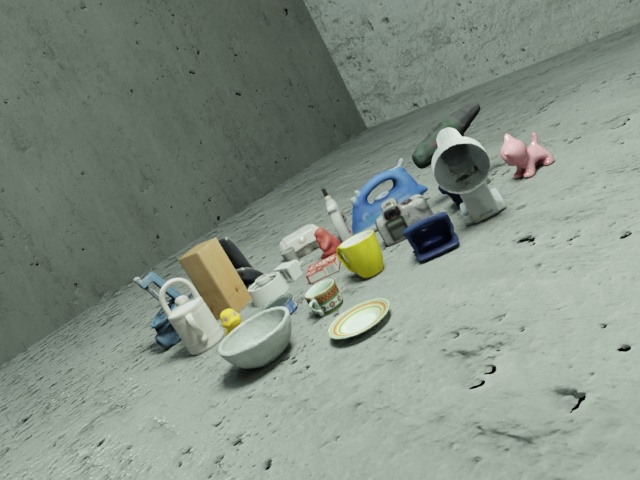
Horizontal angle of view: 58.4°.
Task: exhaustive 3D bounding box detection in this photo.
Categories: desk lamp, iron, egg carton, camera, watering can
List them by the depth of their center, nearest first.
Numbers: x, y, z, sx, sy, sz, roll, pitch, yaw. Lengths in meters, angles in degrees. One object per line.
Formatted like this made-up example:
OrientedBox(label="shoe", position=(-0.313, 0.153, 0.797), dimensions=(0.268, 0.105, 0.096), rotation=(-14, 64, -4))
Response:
OrientedBox(label="desk lamp", position=(0.326, -0.146, 1.290), dimensions=(0.117, 0.214, 0.203), rotation=(-25, 14, 15))
OrientedBox(label="watering can", position=(-0.338, 0.186, 1.456), dimensions=(0.101, 0.194, 0.172), rotation=(-38, 17, -34))
OrientedBox(label="camera", position=(0.212, -0.070, 1.487), dimensions=(0.143, 0.101, 0.137), rotation=(-26, 14, 10))
OrientedBox(label="iron", position=(0.174, -0.121, 1.662), dimensions=(0.258, 0.141, 0.118), rotation=(-31, 14, -10))
OrientedBox(label="egg carton", position=(-0.057, 0.008, 1.813), dimensions=(0.150, 0.069, 0.107), rotation=(-30, 14, -6))

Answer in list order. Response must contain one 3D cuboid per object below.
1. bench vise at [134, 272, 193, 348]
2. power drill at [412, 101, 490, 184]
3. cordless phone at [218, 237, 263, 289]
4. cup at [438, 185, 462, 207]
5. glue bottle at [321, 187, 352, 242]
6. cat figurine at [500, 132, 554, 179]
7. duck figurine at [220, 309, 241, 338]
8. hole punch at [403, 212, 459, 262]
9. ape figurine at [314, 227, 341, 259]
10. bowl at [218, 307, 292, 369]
OrientedBox(label="bench vise", position=(-0.417, 0.167, 1.630), dimensions=(0.121, 0.220, 0.208), rotation=(-14, 20, 46))
OrientedBox(label="power drill", position=(0.365, -0.227, 1.521), dimensions=(0.230, 0.208, 0.075), rotation=(-31, 14, -11))
OrientedBox(label="cordless phone", position=(-0.271, 0.080, 1.730), dimensions=(0.147, 0.185, 0.094), rotation=(-21, 16, 30))
OrientedBox(label="cup", position=(0.345, -0.126, 1.434), dimensions=(0.118, 0.095, 0.091), rotation=(-39, 17, -36))
OrientedBox(label="glue bottle", position=(0.046, -0.079, 1.699), dimensions=(0.037, 0.173, 0.078), rotation=(-25, 14, 15))
OrientedBox(label="cat figurine", position=(0.497, -0.217, 1.411), dimensions=(0.128, 0.118, 0.067), rotation=(-33, 14, -16))
OrientedBox(label="duck figurine", position=(-0.206, 0.202, 1.362), dimensions=(0.078, 0.086, 0.104), rotation=(-34, 15, -21))
OrientedBox(label="hole punch", position=(0.239, -0.017, 1.257), dimensions=(0.108, 0.091, 0.101), rotation=(-26, 14, 12))
OrientedBox(label="ape figurine", position=(0.015, 0.006, 1.625), dimensions=(0.076, 0.092, 0.078), rotation=(-24, 14, 19))
OrientedBox(label="bowl", position=(-0.121, 0.213, 1.176), dimensions=(0.167, 0.075, 0.167), rotation=(-27, 14, 7))
